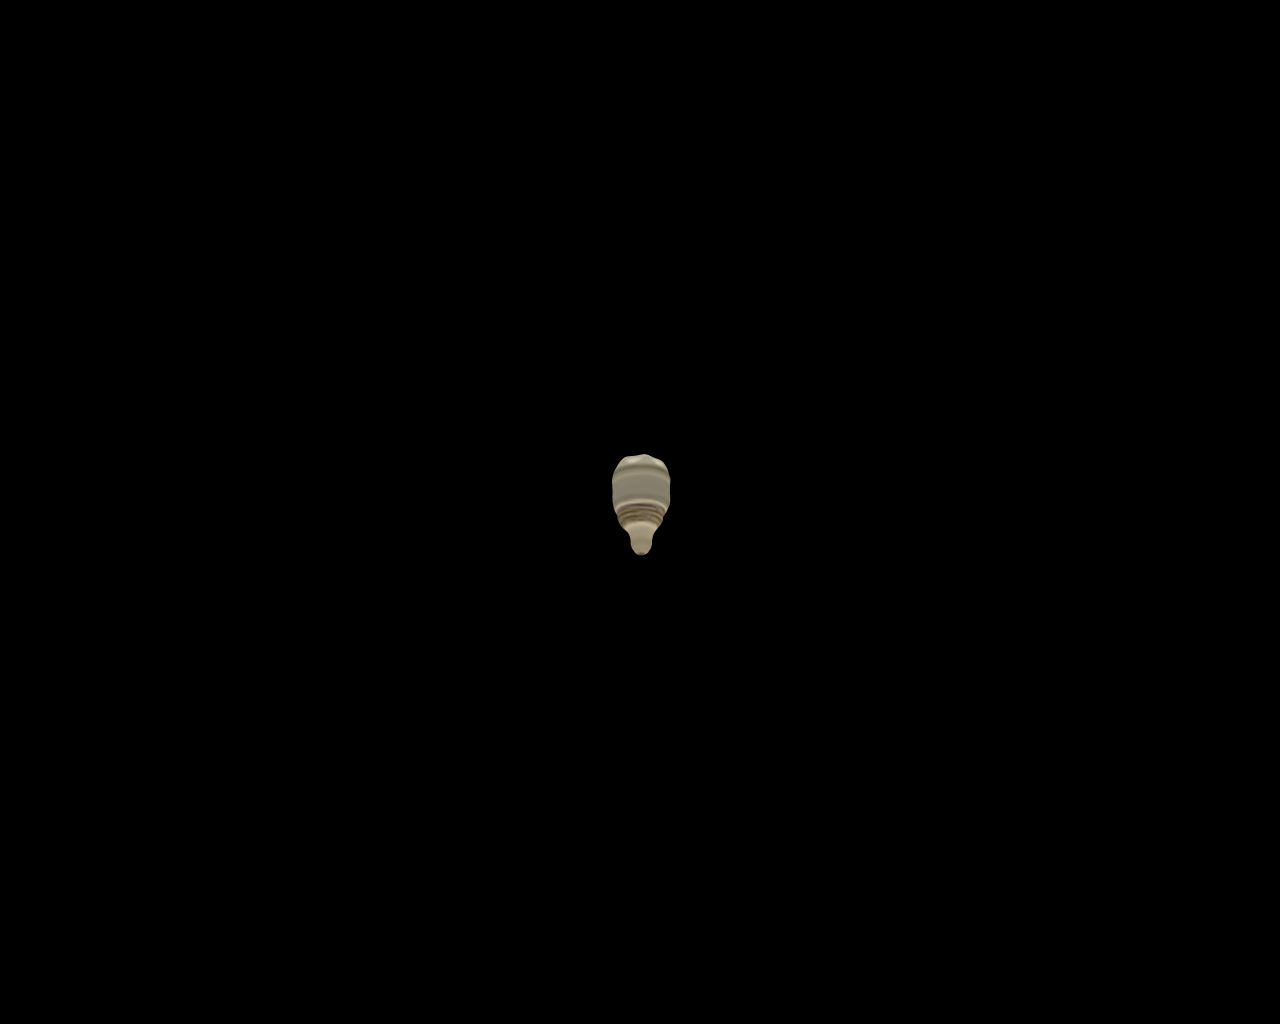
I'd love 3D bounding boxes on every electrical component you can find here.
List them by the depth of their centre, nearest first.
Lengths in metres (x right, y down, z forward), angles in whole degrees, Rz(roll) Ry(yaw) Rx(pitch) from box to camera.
[{"bbox_3d":[0.001,-0.003,0.650,0.035,0.061,0.035,0,-23,0],"label":"electrical component"}]
